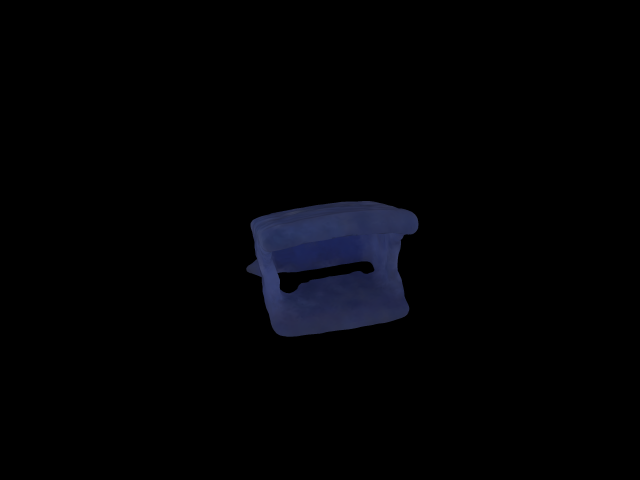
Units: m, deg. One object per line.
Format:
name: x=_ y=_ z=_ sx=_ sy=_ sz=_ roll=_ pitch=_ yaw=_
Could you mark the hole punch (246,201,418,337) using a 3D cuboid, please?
hole punch: x=0.004 y=0.001 z=0.400 sx=0.109 sy=0.091 sz=0.101 roll=-8 pitch=35 yaw=-11
